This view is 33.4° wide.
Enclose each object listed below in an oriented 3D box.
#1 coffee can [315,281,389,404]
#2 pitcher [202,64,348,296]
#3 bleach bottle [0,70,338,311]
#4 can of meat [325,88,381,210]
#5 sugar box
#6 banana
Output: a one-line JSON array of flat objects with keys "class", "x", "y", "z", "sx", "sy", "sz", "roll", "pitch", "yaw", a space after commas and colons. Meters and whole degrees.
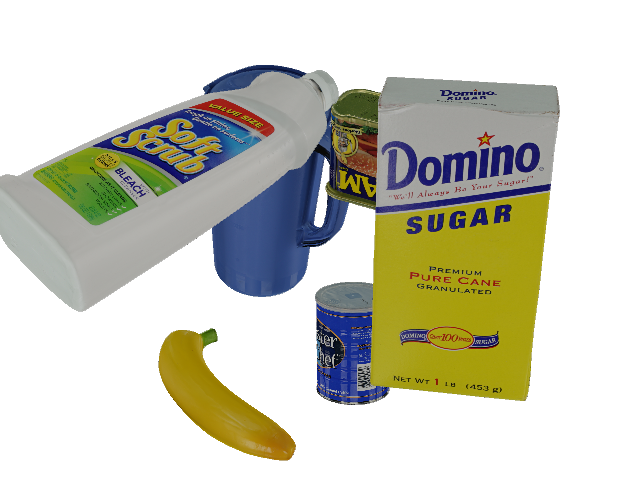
[{"class": "coffee can", "x": 0.045, "y": 0.139, "z": 1.460, "sx": 0.103, "sy": 0.140, "sz": 0.103, "roll": -1, "pitch": 18, "yaw": 0}, {"class": "pitcher", "x": -0.052, "y": -0.052, "z": 1.150, "sx": 0.145, "sy": 0.243, "sz": 0.149, "roll": -3, "pitch": 43, "yaw": -9}, {"class": "bleach bottle", "x": -0.091, "y": -0.055, "z": 0.732, "sx": 0.250, "sy": 0.068, "sz": 0.103, "roll": -35, "pitch": 59, "yaw": -29}, {"class": "can of meat", "x": 0.057, "y": -0.075, "z": 0.912, "sx": 0.102, "sy": 0.084, "sz": 0.057, "roll": 17, "pitch": 38, "yaw": 21}, {"class": "sugar box", "x": 0.076, "y": 0.002, "z": 0.586, "sx": 0.093, "sy": 0.176, "sz": 0.048, "roll": 4, "pitch": 30, "yaw": 9}, {"class": "banana", "x": -0.086, "y": 0.115, "z": 0.845, "sx": 0.069, "sy": 0.037, "sz": 0.198, "roll": -10, "pitch": 28, "yaw": -21}]
